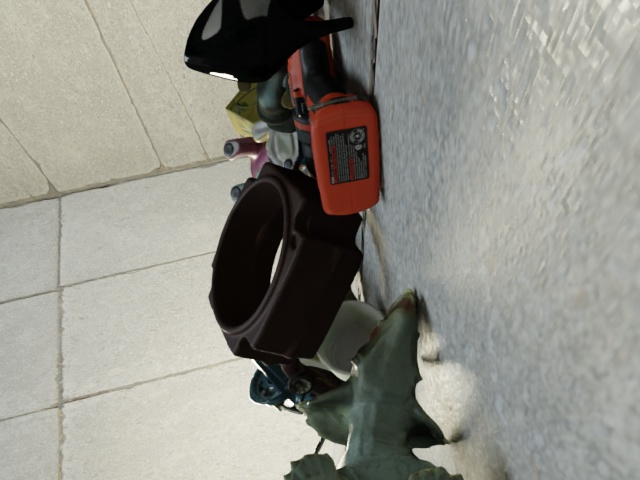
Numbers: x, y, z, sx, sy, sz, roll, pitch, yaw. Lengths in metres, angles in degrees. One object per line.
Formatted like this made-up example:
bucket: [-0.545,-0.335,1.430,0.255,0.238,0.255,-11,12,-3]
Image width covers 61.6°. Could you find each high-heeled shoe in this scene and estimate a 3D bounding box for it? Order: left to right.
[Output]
high-heeled shoe: [-0.063,-0.234,0.487,0.086,0.145,0.249,86,168,-54]

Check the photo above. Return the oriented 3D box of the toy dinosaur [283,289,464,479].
toy dinosaur: [0.078,0.244,0.389,0.192,0.131,0.405,53,-163,-72]

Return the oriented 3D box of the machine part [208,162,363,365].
machine part: [-0.051,0.024,0.624,0.201,0.087,0.201,-63,32,13]

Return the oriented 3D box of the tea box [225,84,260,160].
tea box: [-0.087,-0.198,0.918,0.068,0.098,0.169,31,167,16]

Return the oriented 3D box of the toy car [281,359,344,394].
toy car: [0.023,0.220,0.828,0.202,0.053,0.089,36,-161,-24]

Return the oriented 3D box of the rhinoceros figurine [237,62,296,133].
rhinoceros figurine: [-0.047,-0.208,0.640,0.190,0.073,0.112,95,-171,-46]

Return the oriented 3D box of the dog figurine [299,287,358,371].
dog figurine: [0.024,0.076,0.765,0.121,0.172,0.190,-24,34,48]

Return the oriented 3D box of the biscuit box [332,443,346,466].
biscuit box: [0.052,0.361,0.794,0.203,0.063,0.059,-79,12,-56]

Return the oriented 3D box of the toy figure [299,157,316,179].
toy figure: [0.004,-0.057,0.713,0.064,0.058,0.154,-12,92,41]

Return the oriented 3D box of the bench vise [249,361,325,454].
bench vise: [-0.063,0.238,0.923,0.240,0.129,0.224,51,164,-25]

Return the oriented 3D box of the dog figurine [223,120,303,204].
dog figurine: [-0.043,-0.116,0.866,0.219,0.192,0.108,0,-109,-60]
